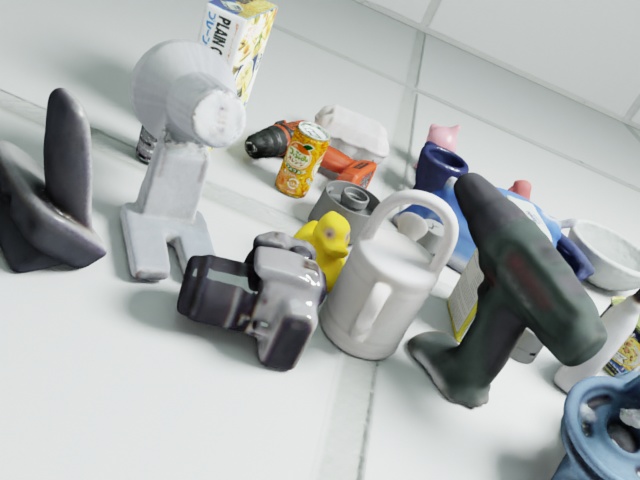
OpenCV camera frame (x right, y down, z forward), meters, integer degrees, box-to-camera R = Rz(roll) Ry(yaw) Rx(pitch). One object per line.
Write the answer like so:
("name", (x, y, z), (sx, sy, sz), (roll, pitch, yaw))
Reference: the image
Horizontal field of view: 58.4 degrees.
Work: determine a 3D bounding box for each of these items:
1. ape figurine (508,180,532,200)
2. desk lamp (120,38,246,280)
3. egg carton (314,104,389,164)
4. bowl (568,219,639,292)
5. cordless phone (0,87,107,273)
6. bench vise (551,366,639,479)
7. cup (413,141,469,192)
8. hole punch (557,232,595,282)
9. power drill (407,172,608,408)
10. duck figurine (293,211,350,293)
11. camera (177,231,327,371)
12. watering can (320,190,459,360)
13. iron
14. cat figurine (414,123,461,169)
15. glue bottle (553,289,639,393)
("ape figurine", (0.370, -0.075, 1.089), (0.078, 0.092, 0.076), (0, 39, -35))
("desk lamp", (-0.148, -0.095, 0.637), (0.118, 0.213, 0.202), (4, 36, -30))
("egg carton", (0.058, -0.196, 1.076), (0.150, 0.069, 0.107), (19, 31, -10))
("bowl", (0.511, 0.039, 1.032), (0.168, 0.074, 0.167), (18, 31, -11))
("cordless phone", (-0.260, -0.075, 0.554), (0.147, 0.185, 0.094), (42, 35, 26))
("bench vise", (0.311, 0.157, 0.571), (0.121, 0.219, 0.208), (29, 31, 7))
("cup", (0.201, -0.118, 1.033), (0.092, 0.095, 0.117), (8, 35, -26))
("hole punch", (0.403, 0.024, 0.963), (0.101, 0.091, 0.108), (-4, 41, -39))
("power drill", (0.184, 0.068, 0.627), (0.076, 0.208, 0.229), (-4, 41, -39))
("duck figurine", (0.007, 0.003, 0.722), (0.078, 0.086, 0.104), (7, 35, -26))
("camera", (-0.070, 0.043, 0.592), (0.137, 0.101, 0.143), (15, 32, -15))
("watering can", (0.079, 0.026, 0.632), (0.101, 0.194, 0.172), (17, 32, -13))
("iron", (0.254, -0.026, 0.885), (0.258, 0.141, 0.119), (28, 31, 5))
("cat figurine", (0.238, -0.172, 1.119), (0.067, 0.117, 0.127), (17, 32, -12))
("glue bottle", (0.358, 0.116, 0.711), (0.037, 0.173, 0.078), (37, 33, 20))
